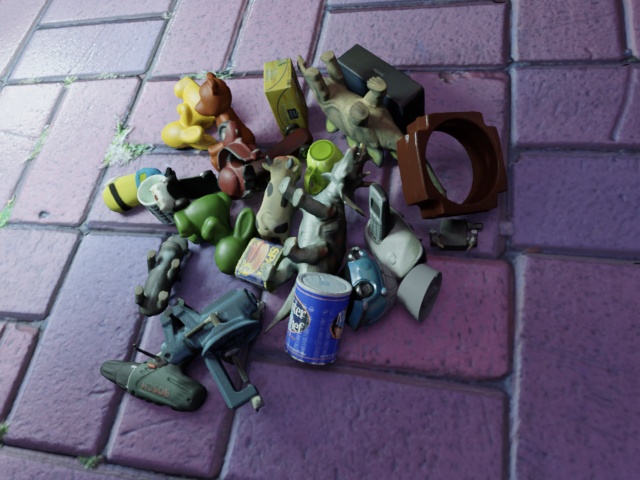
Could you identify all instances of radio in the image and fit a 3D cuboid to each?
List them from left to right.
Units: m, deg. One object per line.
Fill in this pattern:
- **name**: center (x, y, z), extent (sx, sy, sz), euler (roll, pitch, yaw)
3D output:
- **radio**: center (0.140, -0.339, 1.240), extent (0.073, 0.131, 0.230), euler (-39, 60, -9)

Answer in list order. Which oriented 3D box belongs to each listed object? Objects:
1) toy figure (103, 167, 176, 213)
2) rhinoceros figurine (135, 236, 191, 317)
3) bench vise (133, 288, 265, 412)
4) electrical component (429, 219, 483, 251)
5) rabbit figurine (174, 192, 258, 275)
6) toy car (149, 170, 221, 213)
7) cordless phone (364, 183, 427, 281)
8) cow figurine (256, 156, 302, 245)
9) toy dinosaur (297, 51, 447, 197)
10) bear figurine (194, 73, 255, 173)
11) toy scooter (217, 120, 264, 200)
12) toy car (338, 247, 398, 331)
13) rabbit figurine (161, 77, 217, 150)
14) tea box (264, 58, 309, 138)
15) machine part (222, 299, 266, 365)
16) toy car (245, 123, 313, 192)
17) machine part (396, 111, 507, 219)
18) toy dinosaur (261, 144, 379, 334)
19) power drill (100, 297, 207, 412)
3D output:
- **toy figure**: center (-0.436, -0.124, 1.296), extent (0.180, 0.082, 0.089), euler (-12, 57, 5)
- **rhinoceros figurine**: center (-0.328, 0.072, 1.144), extent (0.073, 0.112, 0.190), euler (11, 58, 2)
- **bench vise**: center (-0.185, 0.208, 0.968), extent (0.224, 0.128, 0.241), euler (-30, 68, -11)
- **electrical component**: center (0.271, -0.009, 1.074), extent (0.102, 0.045, 0.078), euler (7, 65, 17)
- **rabbit figurine**: center (-0.210, -0.009, 1.176), extent (0.159, 0.121, 0.170), euler (-31, 77, -11)
- **toy car**: center (-0.288, -0.108, 1.200), extent (0.056, 0.201, 0.073), euler (-32, 84, 33)
- **cordless phone**: center (0.143, -0.020, 1.033), extent (0.089, 0.184, 0.147), euler (-28, 58, -7)
- **cow figurine**: center (-0.088, -0.098, 1.167), extent (0.086, 0.127, 0.195), euler (9, 67, 15)
- **toy dinosaur**: center (0.100, -0.258, 1.165), extent (0.105, 0.198, 0.472), euler (-40, 66, -9)
- **bear figurine**: center (-0.238, -0.274, 1.242), extent (0.132, 0.195, 0.120), euler (-32, 33, 2)
- **toy scooter**: center (-0.171, -0.163, 1.172), extent (0.075, 0.183, 0.135), euler (-21, 33, -37)
- **toy car**: center (0.097, 0.095, 1.038), extent (0.103, 0.109, 0.162), euler (5, 47, -13)
- **rabbit figurine**: center (-0.322, -0.294, 1.360), extent (0.173, 0.121, 0.162), euler (-43, 69, 5)
- **tea box**: center (-0.078, -0.329, 1.268), extent (0.068, 0.169, 0.098), euler (-8, 58, 9)
- **machine part**: center (-0.151, 0.180, 1.066), extent (0.039, 0.084, 0.139), euler (33, 80, -18)
- **toy car**: center (-0.103, -0.189, 1.260), extent (0.202, 0.053, 0.089), euler (-37, 67, 5)
- **machine part**: center (0.259, -0.146, 1.065), extent (0.201, 0.087, 0.201), euler (-8, 85, -23)
- **toy dinosaur**: center (-0.001, 0.002, 1.089), extent (0.131, 0.192, 0.404), euler (2, 76, 60)
- **power drill**: center (-0.304, 0.222, 1.072), extent (0.232, 0.085, 0.207), euler (22, 65, 22)
